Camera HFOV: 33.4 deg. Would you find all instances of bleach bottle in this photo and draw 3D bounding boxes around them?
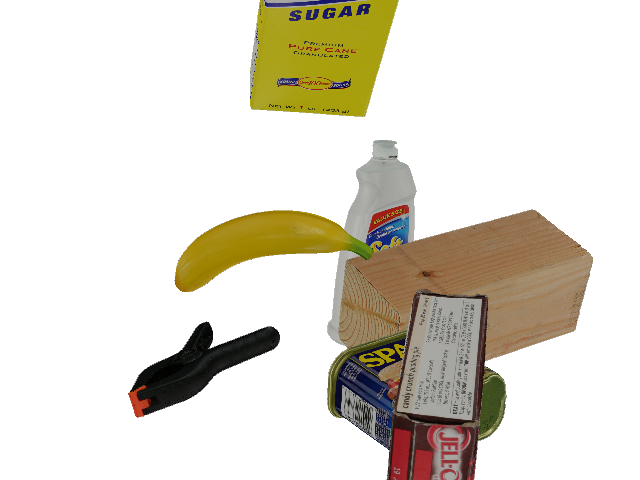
[{"bbox_3d":[0.066,0.002,1.324,0.102,0.251,0.068,-3,16,-19],"label":"bleach bottle"}]

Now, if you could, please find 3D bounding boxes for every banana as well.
[{"bbox_3d":[-0.057,0.009,0.899,0.198,0.069,0.037,-9,35,30],"label":"banana"}]

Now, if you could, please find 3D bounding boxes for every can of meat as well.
[{"bbox_3d":[0.070,0.110,0.765,0.101,0.057,0.084,-13,27,-34],"label":"can of meat"}]

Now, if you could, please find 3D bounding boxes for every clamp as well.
[{"bbox_3d":[-0.124,0.130,1.113,0.120,0.039,0.171,-11,19,36],"label":"clamp"}]

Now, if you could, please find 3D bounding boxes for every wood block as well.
[{"bbox_3d":[0.129,0.050,0.958,0.205,0.090,0.091,-14,38,-25],"label":"wood block"}]

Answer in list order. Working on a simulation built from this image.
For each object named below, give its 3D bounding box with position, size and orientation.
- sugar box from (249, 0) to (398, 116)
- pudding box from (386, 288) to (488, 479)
[{"bbox_3d":[0.003,-0.159,0.755,0.093,0.048,0.176,2,-29,-7],"label":"sugar box"},{"bbox_3d":[0.051,0.085,0.471,0.039,0.090,0.113,7,25,6],"label":"pudding box"}]
